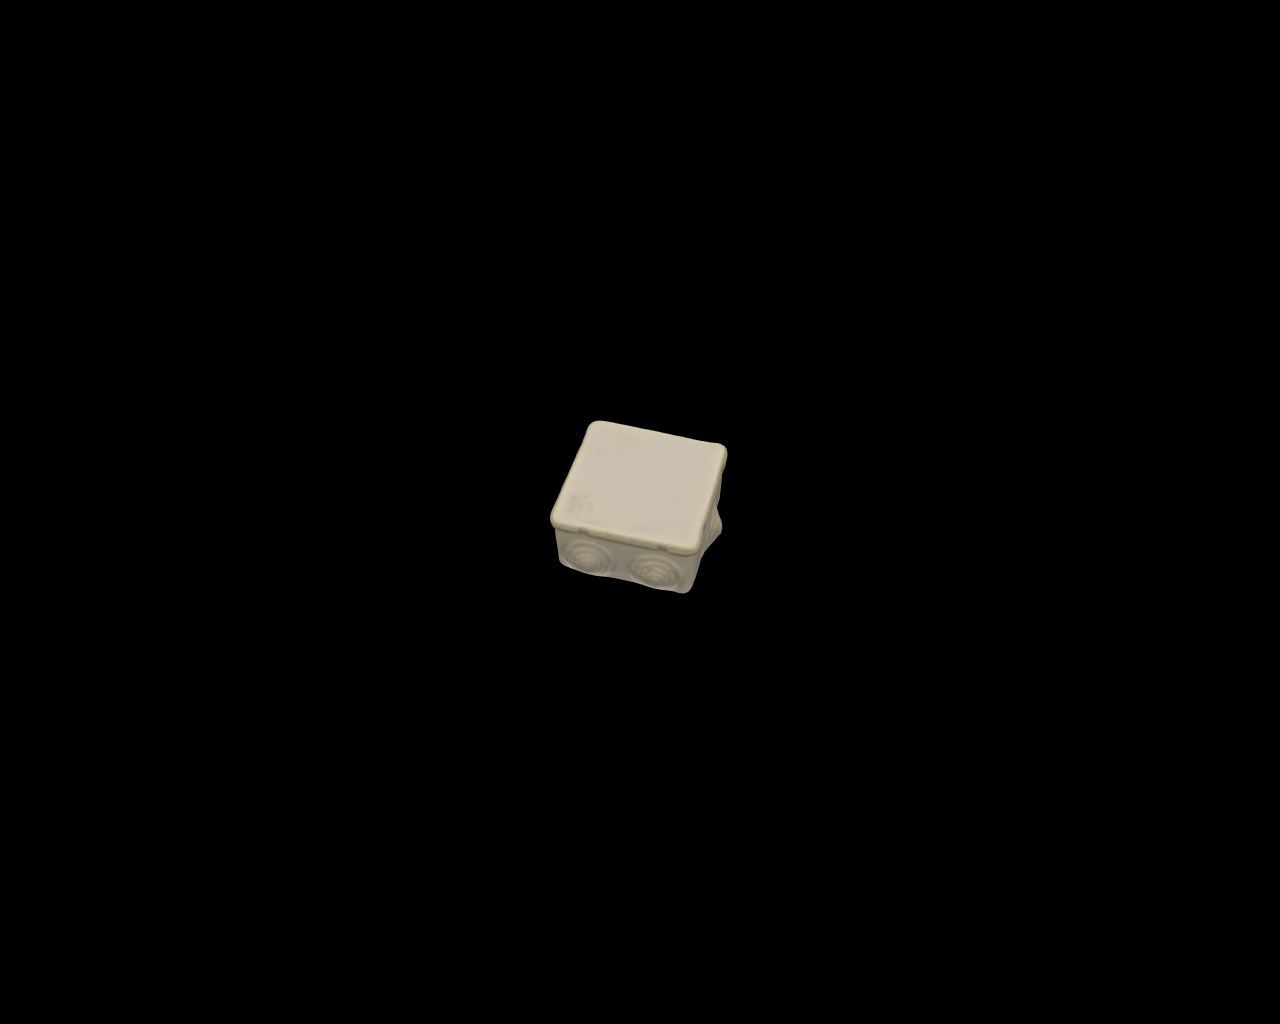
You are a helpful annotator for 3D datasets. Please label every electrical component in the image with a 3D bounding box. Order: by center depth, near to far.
[{"bbox_3d":[0.001,-0.003,0.650,0.100,0.100,0.048,12,-39,10],"label":"electrical component"}]
